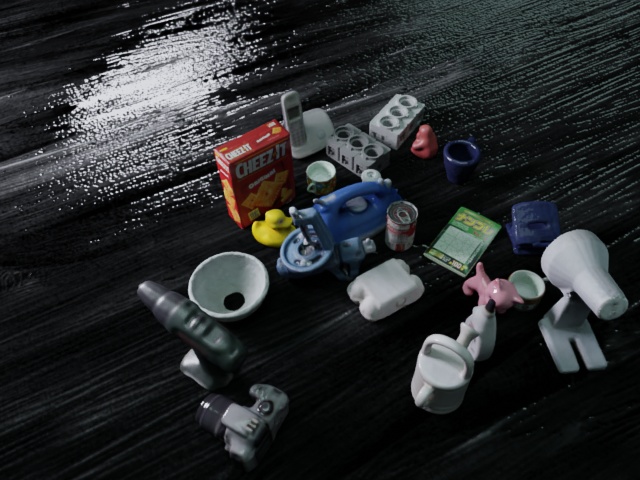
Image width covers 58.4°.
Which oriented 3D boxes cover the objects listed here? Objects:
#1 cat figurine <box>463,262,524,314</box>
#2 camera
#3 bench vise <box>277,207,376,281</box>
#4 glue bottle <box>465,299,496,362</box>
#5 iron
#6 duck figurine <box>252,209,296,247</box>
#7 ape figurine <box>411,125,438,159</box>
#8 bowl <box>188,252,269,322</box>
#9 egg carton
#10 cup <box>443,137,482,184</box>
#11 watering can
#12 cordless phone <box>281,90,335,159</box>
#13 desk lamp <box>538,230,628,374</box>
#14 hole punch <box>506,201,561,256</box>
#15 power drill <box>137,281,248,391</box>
[{"bbox_3d":[0.356,0.102,1.175,0.067,0.118,0.127,-19,53,-13],"label":"cat figurine"},{"bbox_3d":[-0.144,0.314,1.027,0.136,0.101,0.143,23,55,19],"label":"camera"},{"bbox_3d":[0.007,-0.004,1.202,0.207,0.220,0.121,-18,53,-12],"label":"bench vise"},{"bbox_3d":[0.311,0.161,1.093,0.037,0.173,0.078,-13,52,-9],"label":"glue bottle"},{"bbox_3d":[0.090,-0.083,1.313,0.259,0.141,0.118,-23,54,-16],"label":"iron"},{"bbox_3d":[-0.106,-0.036,1.315,0.104,0.086,0.077,6,52,6],"label":"duck figurine"},{"bbox_3d":[0.272,-0.260,1.482,0.078,0.092,0.076,-24,55,-17],"label":"ape figurine"},{"bbox_3d":[-0.187,0.111,1.207,0.167,0.075,0.167,-1,51,1],"label":"bowl"},{"bbox_3d":[0.139,0.106,1.207,0.150,0.069,0.107,-27,56,-19],"label":"egg carton"},{"bbox_3d":[0.353,-0.195,1.427,0.091,0.095,0.118,25,56,20],"label":"cup"},{"bbox_3d":[0.226,0.223,1.032,0.100,0.194,0.173,12,53,11],"label":"watering can"},{"bbox_3d":[-0.036,-0.311,1.469,0.148,0.185,0.094,-30,57,-21],"label":"cordless phone"},{"bbox_3d":[0.502,0.117,1.099,0.118,0.214,0.203,-7,52,-4],"label":"desk lamp"},{"bbox_3d":[0.487,-0.027,1.292,0.108,0.091,0.101,-3,51,-1],"label":"hole punch"},{"bbox_3d":[-0.230,0.187,1.061,0.229,0.208,0.076,27,57,21],"label":"power drill"}]
